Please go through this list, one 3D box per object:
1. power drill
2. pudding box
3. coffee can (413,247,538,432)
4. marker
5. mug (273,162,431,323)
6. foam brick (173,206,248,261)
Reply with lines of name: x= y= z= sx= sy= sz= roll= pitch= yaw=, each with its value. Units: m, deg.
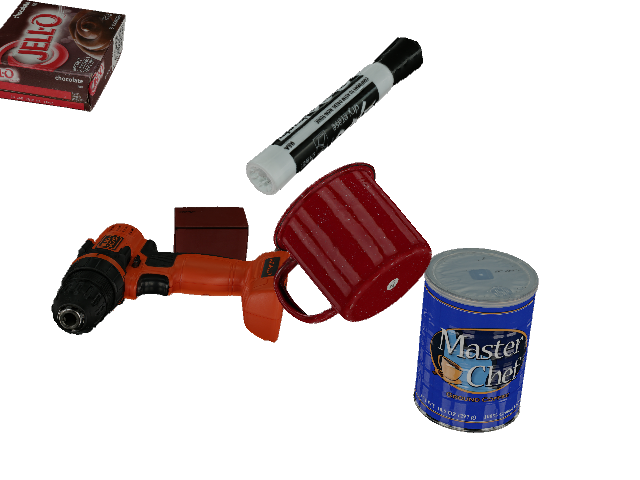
power drill: x=-0.124 y=0.040 z=0.921 sx=0.187 sy=0.057 sz=0.184 roll=9 pitch=22 yaw=1
pudding box: x=-0.214 y=-0.151 z=0.862 sx=0.090 sy=0.039 sz=0.113 roll=9 pitch=35 yaw=0
coffee can: x=0.143 y=0.091 z=0.993 sx=0.103 sy=0.140 sz=0.103 roll=2 pitch=26 yaw=-1
marker: x=0.010 y=-0.063 z=0.517 sx=0.121 sy=0.020 sz=0.020 roll=-43 pitch=25 yaw=-30
mug: x=0.017 y=0.012 z=0.775 sx=0.117 sy=0.081 sz=0.093 roll=-41 pitch=-22 yaw=6
foam brick: x=-0.119 y=-0.003 z=1.145 sx=0.078 sy=0.051 sz=0.053 roll=0 pitch=26 yaw=-8
